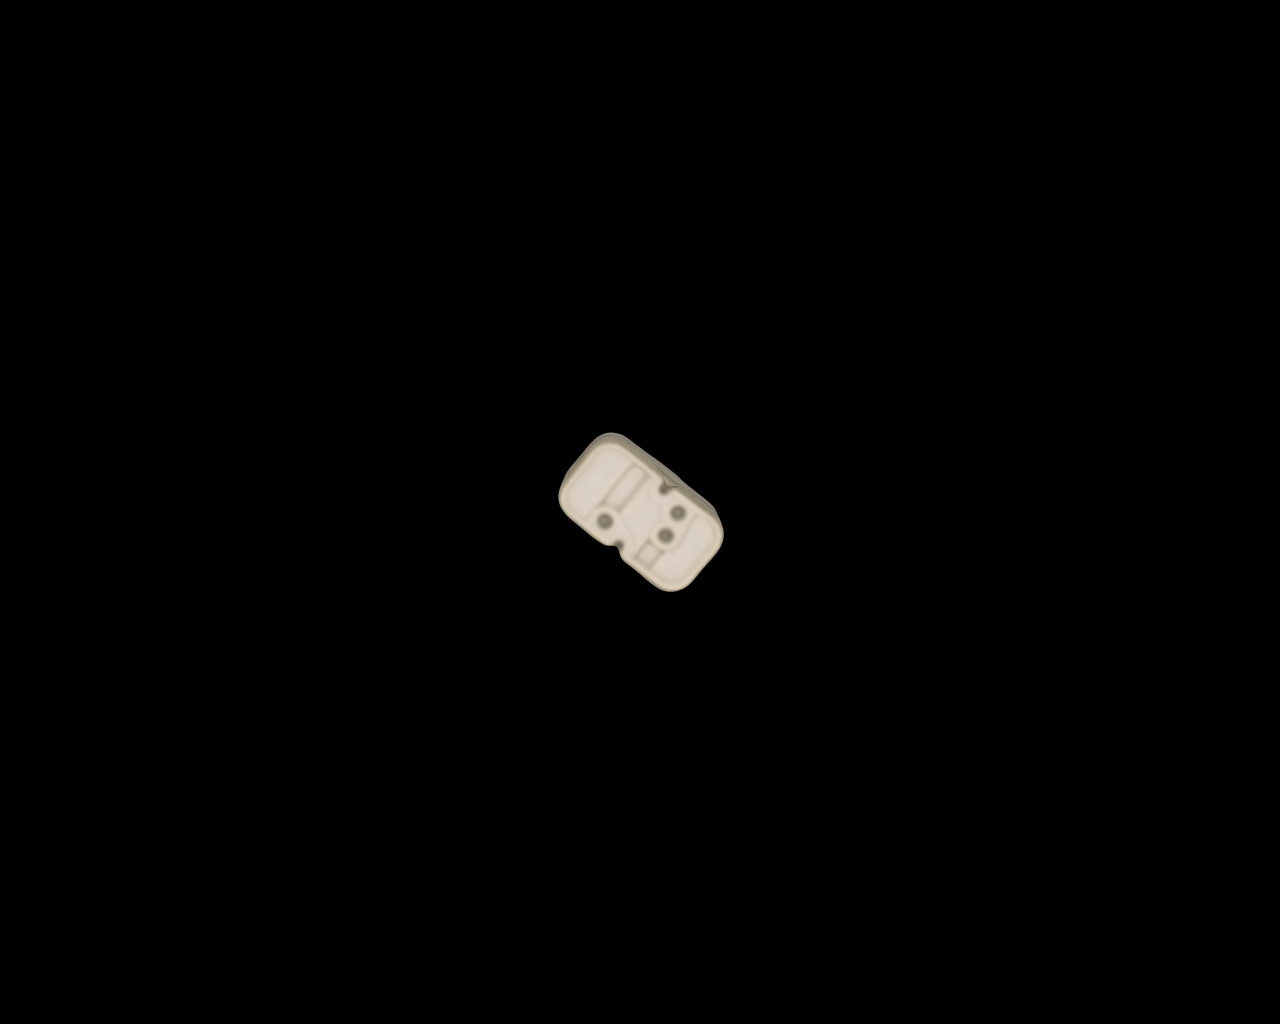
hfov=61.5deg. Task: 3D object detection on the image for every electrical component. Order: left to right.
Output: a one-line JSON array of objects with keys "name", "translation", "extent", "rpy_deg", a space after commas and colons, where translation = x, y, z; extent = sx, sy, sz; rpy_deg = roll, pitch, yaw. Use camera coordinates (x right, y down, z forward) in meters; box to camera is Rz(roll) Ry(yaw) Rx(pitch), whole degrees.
[{"name": "electrical component", "translation": [0.001, -0.003, 0.650], "extent": [0.095, 0.053, 0.059], "rpy_deg": [38, 9, -7]}]
